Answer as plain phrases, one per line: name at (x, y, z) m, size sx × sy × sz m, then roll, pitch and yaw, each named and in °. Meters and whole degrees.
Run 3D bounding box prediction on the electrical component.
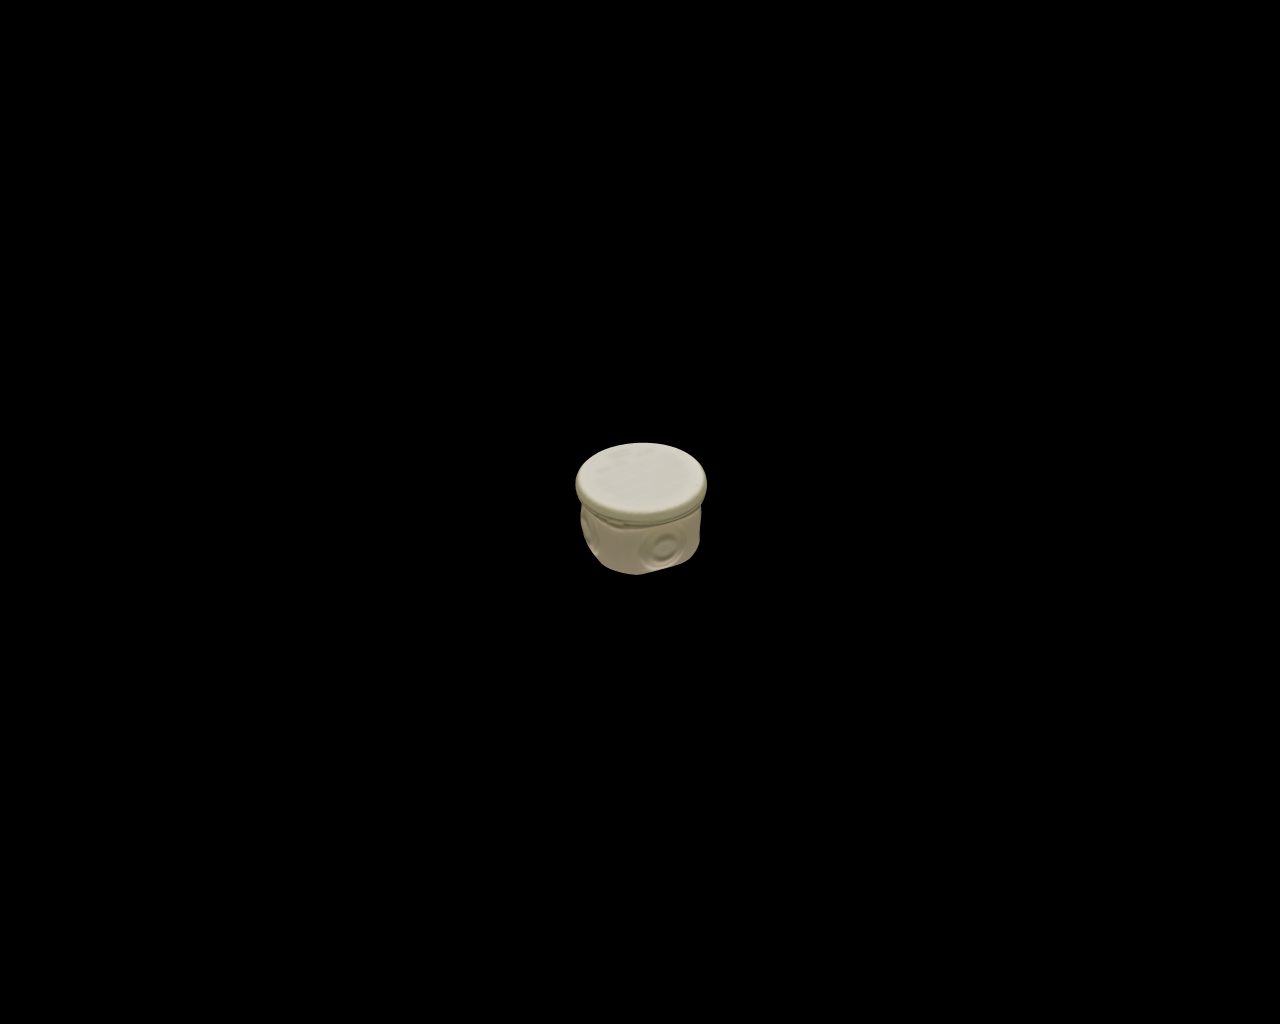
electrical component at (0.001, -0.003, 0.650) m, size 0.080 × 0.050 × 0.080 m, roll 0°, pitch 36°, yaw 0°
